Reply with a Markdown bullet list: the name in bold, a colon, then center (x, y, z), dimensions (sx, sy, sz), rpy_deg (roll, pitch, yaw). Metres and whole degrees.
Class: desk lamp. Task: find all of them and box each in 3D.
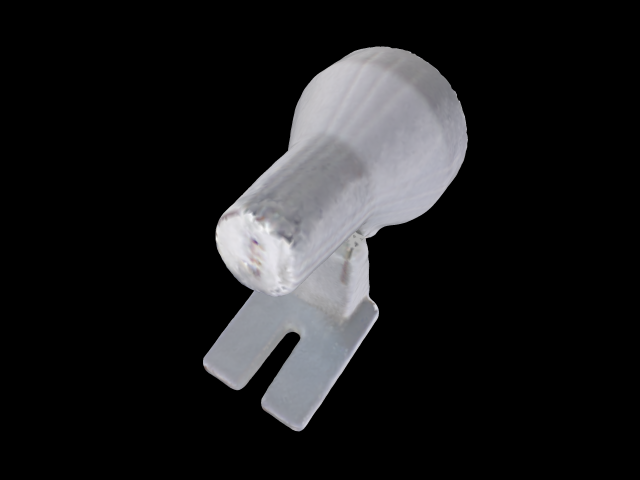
- **desk lamp**: center (0.004, 0.001, 0.400), dimensions (0.117, 0.214, 0.203), rpy_deg (28, 62, 16)
